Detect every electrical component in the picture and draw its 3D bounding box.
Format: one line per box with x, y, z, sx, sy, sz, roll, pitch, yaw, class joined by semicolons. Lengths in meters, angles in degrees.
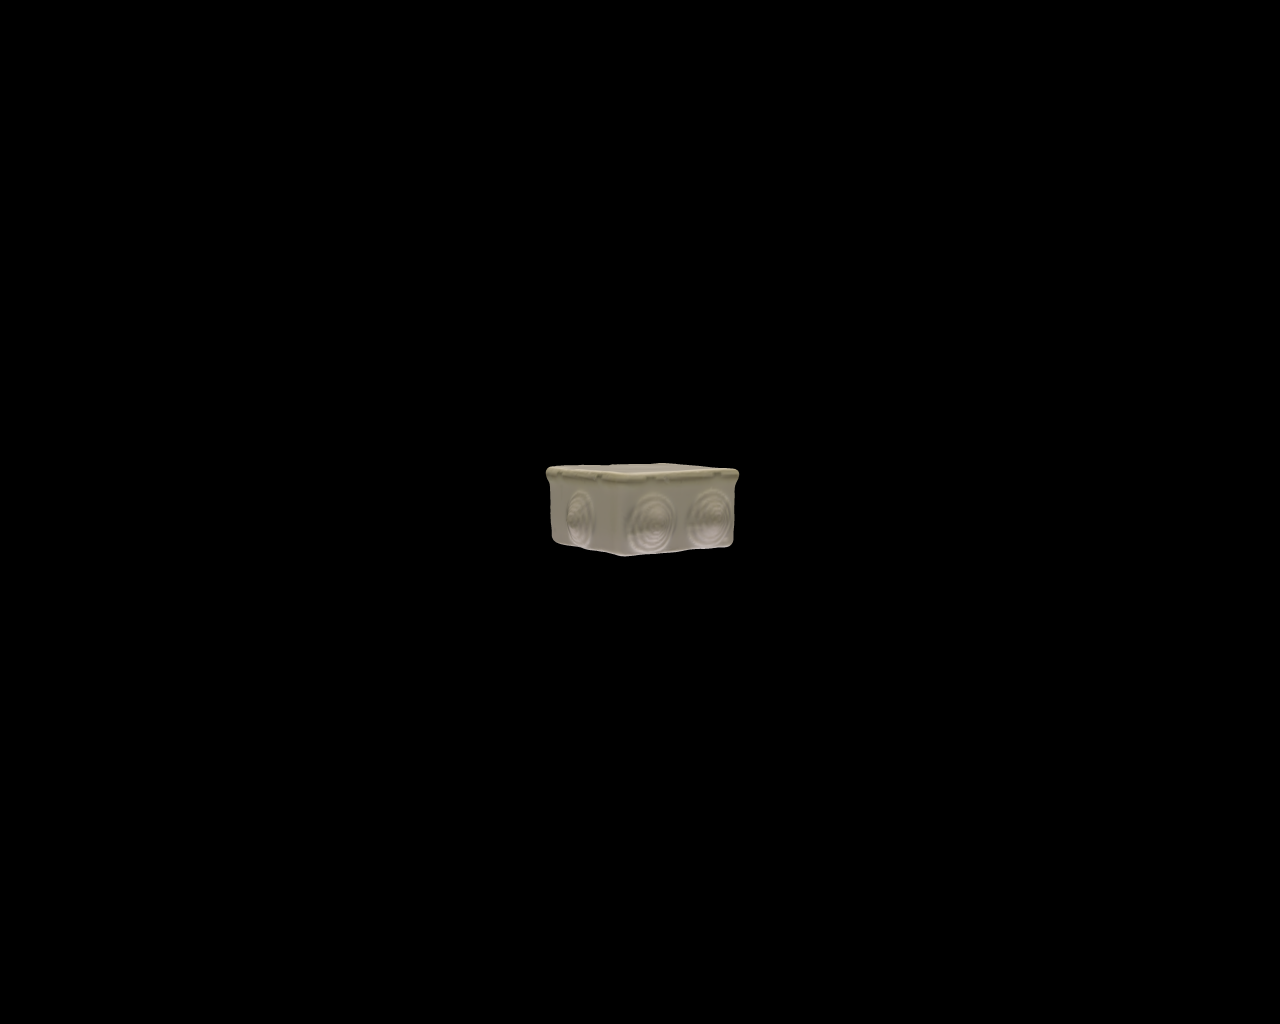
0.001;-0.003;0.650;0.100;0.048;0.100;-4;7;-33;electrical component
